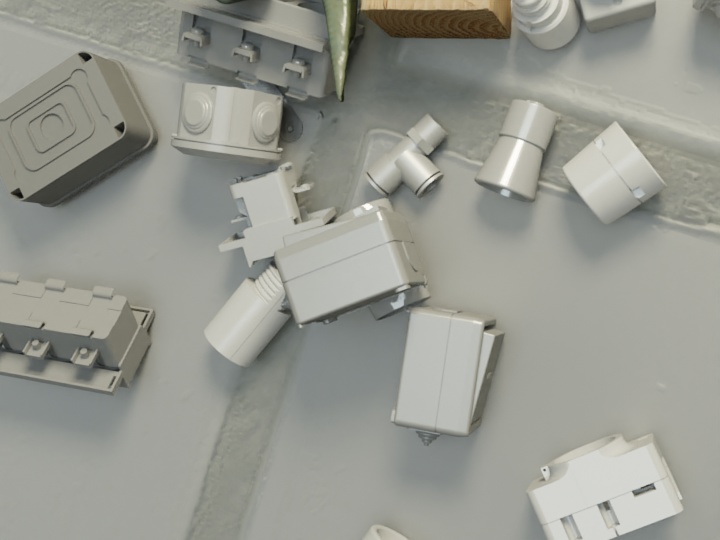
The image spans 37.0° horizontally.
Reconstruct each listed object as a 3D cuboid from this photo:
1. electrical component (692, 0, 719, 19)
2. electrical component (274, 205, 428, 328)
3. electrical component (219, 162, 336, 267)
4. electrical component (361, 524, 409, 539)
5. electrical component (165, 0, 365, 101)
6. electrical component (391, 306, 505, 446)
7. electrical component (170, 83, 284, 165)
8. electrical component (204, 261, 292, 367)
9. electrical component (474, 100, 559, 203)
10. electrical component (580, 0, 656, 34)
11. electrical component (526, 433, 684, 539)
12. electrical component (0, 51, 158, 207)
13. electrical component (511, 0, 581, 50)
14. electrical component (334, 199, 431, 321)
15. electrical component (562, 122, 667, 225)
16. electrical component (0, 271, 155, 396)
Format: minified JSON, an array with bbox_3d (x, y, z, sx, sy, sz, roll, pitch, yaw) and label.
[{"bbox_3d":[0.252,-0.193,0.685,0.051,0.080,0.080,33,98,7],"label":"electrical component"},{"bbox_3d":[-0.013,-0.002,0.717,0.096,0.062,0.061,-21,84,15],"label":"electrical component"},{"bbox_3d":[-0.063,-0.042,0.781,0.081,0.042,0.063,-14,100,14],"label":"electrical component"},{"bbox_3d":[0.017,0.213,0.759,0.055,0.055,0.047,33,94,13],"label":"electrical component"},{"bbox_3d":[-0.069,-0.170,0.776,0.121,0.079,0.063,19,117,14],"label":"electrical component"},{"bbox_3d":[0.062,0.076,0.743,0.061,0.062,0.096,8,92,15],"label":"electrical component"},{"bbox_3d":[-0.094,-0.105,0.777,0.080,0.080,0.051,9,96,15],"label":"electrical component"},{"bbox_3d":[-0.073,0.027,0.790,0.043,0.043,0.081,42,100,12],"label":"electrical component"},{"bbox_3d":[0.111,-0.084,0.743,0.044,0.044,0.065,21,90,15],"label":"electrical component"},{"bbox_3d":[0.164,-0.201,0.710,0.047,0.077,0.065,-14,86,15],"label":"electrical component"},{"bbox_3d":[0.162,0.146,0.721,0.089,0.050,0.055,-25,83,14],"label":"electrical component"},{"bbox_3d":[-0.222,-0.106,0.825,0.113,0.057,0.078,-29,82,13],"label":"electrical component"},{"bbox_3d":[0.121,-0.178,0.724,0.040,0.078,0.040,-6,77,26],"label":"electrical component"},{"bbox_3d":[0.000,0.000,0.770,0.079,0.043,0.077,-25,83,15],"label":"electrical component"},{"bbox_3d":[0.169,-0.063,0.719,0.047,0.055,0.055,-38,80,16],"label":"electrical component"},{"bbox_3d":[-0.230,0.045,0.816,0.121,0.063,0.078,8,51,15],"label":"electrical component"}]
